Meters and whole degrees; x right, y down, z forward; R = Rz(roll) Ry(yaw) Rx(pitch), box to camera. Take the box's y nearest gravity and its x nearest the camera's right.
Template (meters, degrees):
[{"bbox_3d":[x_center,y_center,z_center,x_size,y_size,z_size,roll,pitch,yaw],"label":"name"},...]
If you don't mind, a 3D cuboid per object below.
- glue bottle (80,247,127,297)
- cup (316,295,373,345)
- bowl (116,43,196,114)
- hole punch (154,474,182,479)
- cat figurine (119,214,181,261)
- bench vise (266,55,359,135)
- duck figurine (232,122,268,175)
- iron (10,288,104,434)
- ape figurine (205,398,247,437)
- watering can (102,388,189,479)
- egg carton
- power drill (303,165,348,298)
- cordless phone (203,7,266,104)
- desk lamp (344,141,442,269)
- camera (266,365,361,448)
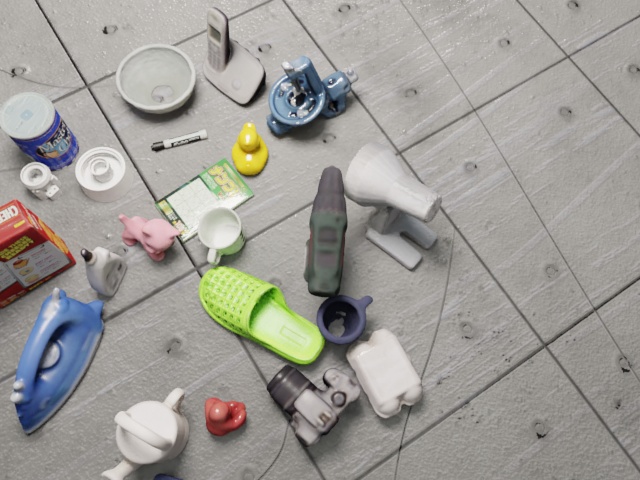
[{"bbox_3d":[-0.404,0.047,1.050,0.037,0.173,0.078,19,70,4],"label":"glue bottle"},{"bbox_3d":[0.047,0.150,1.081,0.118,0.095,0.091,-36,76,-14],"label":"cup"},{"bbox_3d":[-0.348,-0.336,1.242,0.167,0.075,0.167,1,70,-3],"label":"bowl"},{"bbox_3d":[-0.254,0.456,0.957,0.101,0.091,0.109,16,70,3],"label":"hole punch"},{"bbox_3d":[-0.330,-0.014,1.105,0.127,0.118,0.067,26,71,6],"label":"cat figurine"},{"bbox_3d":[-0.022,-0.325,1.179,0.121,0.220,0.208,42,74,12],"label":"bench vise"},{"bbox_3d":[-0.148,-0.195,1.197,0.077,0.086,0.104,2,70,-2],"label":"duck figurine"},{"bbox_3d":[-0.483,0.208,1.005,0.118,0.141,0.258,15,70,2],"label":"iron"},{"bbox_3d":[-0.173,0.308,1.013,0.077,0.092,0.076,40,73,11],"label":"ape figurine"},{"bbox_3d":[-0.285,0.326,0.946,0.101,0.194,0.173,11,70,1],"label":"watering can"},{"bbox_3d":[0.122,0.246,1.065,0.107,0.069,0.150,-26,74,-12],"label":"egg carton"},{"bbox_3d":[0.010,0.004,1.070,0.075,0.208,0.229,3,70,-2],"label":"power drill"},{"bbox_3d":[-0.185,-0.390,1.212,0.147,0.185,0.094,37,73,10],"label":"cordless phone"},{"bbox_3d":[0.145,-0.069,1.101,0.203,0.213,0.118,37,73,10],"label":"desk lamp"},{"bbox_3d":[-0.018,0.277,1.029,0.136,0.101,0.143,41,73,11],"label":"camera"}]
